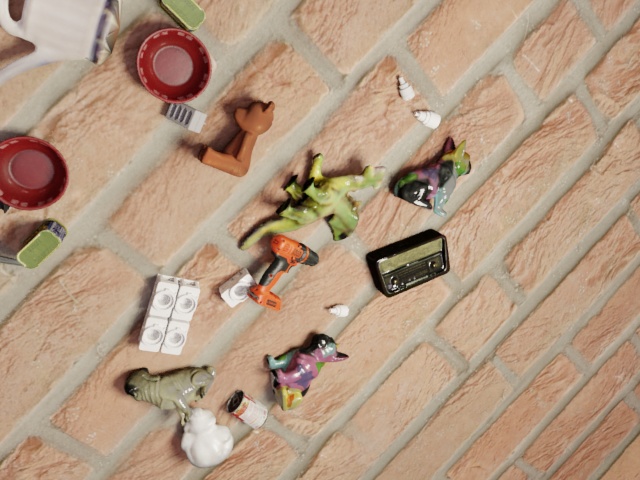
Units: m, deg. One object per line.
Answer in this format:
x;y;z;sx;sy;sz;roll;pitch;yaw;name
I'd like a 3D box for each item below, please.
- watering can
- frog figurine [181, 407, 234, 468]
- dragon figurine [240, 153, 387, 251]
-0.537;-0.421;1.043;0.223;0.105;0.345;17;100;-24;watering can
-0.310;0.534;1.405;0.137;0.125;0.156;-2;121;2;frog figurine
0.004;-0.068;1.352;0.406;0.125;0.240;-44;123;16;dragon figurine
